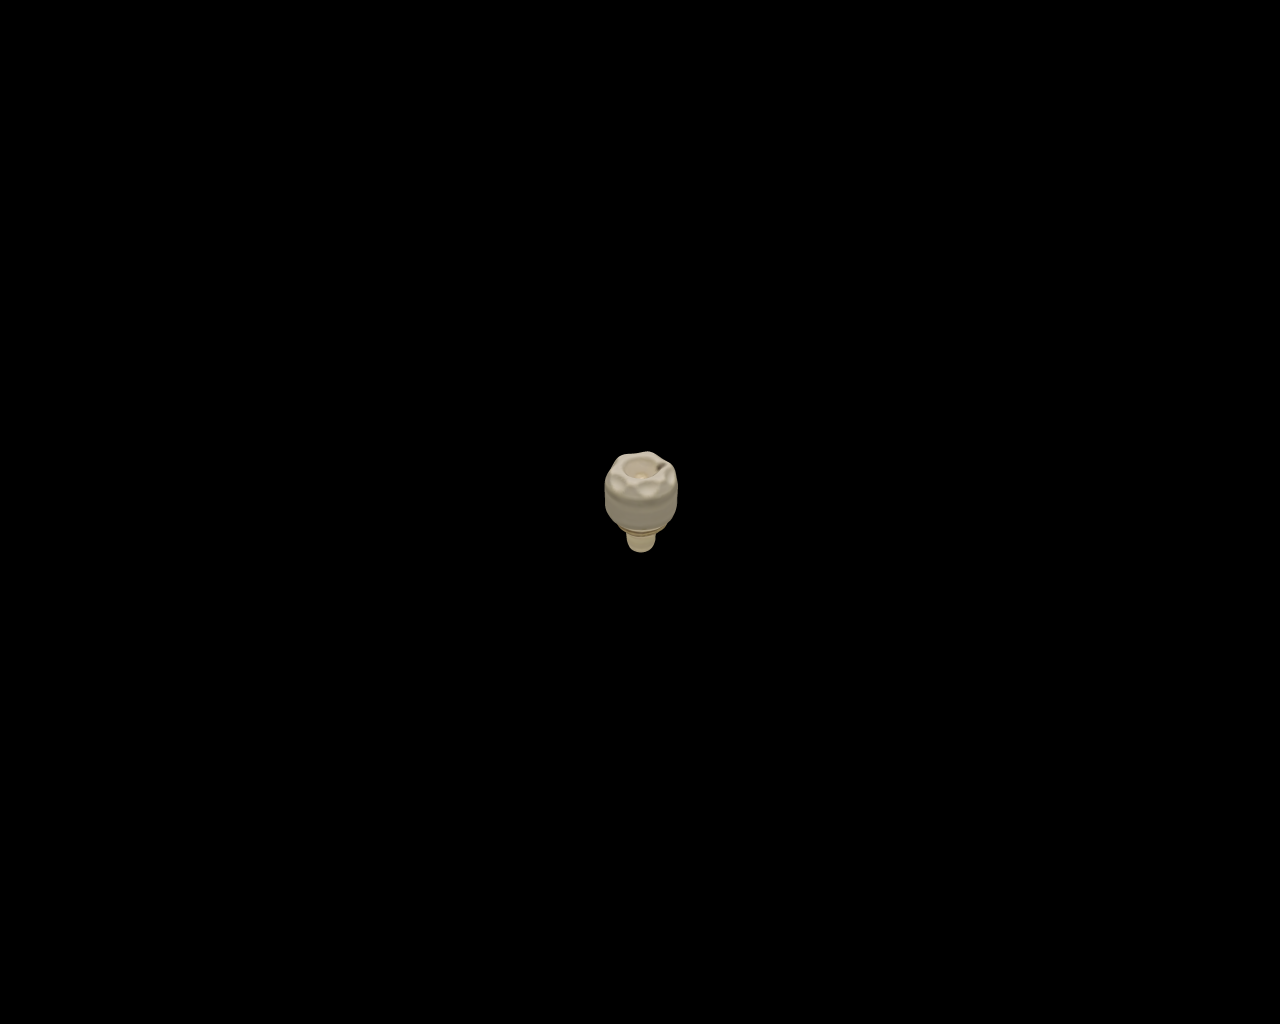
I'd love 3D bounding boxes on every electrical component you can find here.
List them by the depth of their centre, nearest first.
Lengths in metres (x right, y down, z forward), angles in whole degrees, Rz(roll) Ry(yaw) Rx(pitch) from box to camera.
[{"bbox_3d":[0.001,-0.003,0.650,0.043,0.062,0.043,0,36,0],"label":"electrical component"}]
